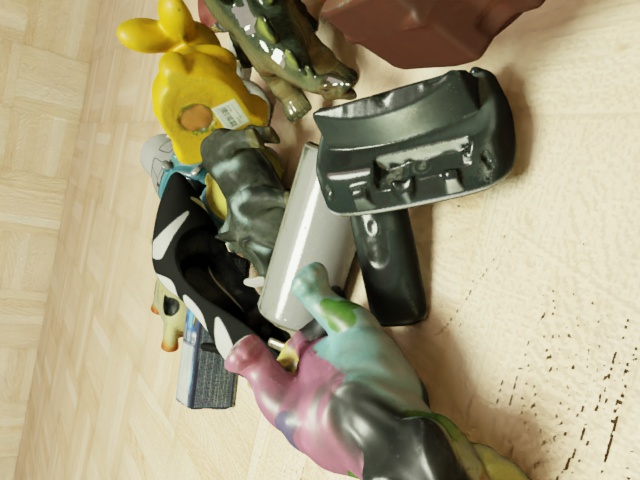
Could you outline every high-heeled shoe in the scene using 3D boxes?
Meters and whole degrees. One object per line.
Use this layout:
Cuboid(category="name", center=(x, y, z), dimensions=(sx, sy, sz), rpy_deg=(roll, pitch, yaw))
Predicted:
Cuboid(category="high-heeled shoe", center=(-0.108, 0.036, 0.607), dimensions=(0.145, 0.086, 0.248), rpy_deg=(-8, 97, 39))

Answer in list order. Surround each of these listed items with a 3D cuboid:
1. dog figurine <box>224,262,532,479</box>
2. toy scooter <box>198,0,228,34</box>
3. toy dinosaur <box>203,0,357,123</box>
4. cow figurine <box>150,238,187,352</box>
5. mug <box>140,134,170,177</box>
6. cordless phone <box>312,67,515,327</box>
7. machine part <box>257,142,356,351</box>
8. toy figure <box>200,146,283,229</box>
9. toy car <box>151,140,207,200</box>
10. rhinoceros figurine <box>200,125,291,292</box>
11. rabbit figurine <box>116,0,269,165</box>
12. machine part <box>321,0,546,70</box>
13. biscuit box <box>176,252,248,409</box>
Cuboid(category="dog figurine", center=(0.042, 0.133, 0.384), dimensions=(0.108, 0.191, 0.219), rpy_deg=(-43, 63, -8))
Cuboid(category="toy scooter", center=(-0.120, -0.383, 0.799), dimensions=(0.183, 0.075, 0.135), rpy_deg=(-57, 40, 24))
Cuboid(category="toy dinosaur", center=(-0.085, -0.281, 0.588), dimensions=(0.105, 0.198, 0.472), rpy_deg=(-37, 50, 3))
Cuboid(category="cow figurine", center=(-0.213, 0.062, 0.814), dimensions=(0.195, 0.085, 0.127), rpy_deg=(51, 130, 52))
Cuboid(category="mug", center=(-0.254, -0.137, 0.942), dimensions=(0.107, 0.080, 0.109), rpy_deg=(48, 117, 37))
Cuboid(category="cordless phone", center=(0.077, -0.024, 0.404), dimensions=(0.147, 0.089, 0.184), rpy_deg=(-10, 98, 26))
Cuboid(category="machine part", center=(-0.001, -0.002, 0.510), dimensions=(0.079, 0.079, 0.243), rpy_deg=(32, 109, 55))
Cuboid(category="toy figure", center=(-0.109, -0.050, 0.687), dimensions=(0.180, 0.082, 0.089), rpy_deg=(-47, 53, 36))
Cuboid(category="toy car", center=(-0.190, -0.094, 0.774), dimensions=(0.103, 0.109, 0.161), rpy_deg=(46, 138, 5))
Cuboid(category="rhinoceros figurine", center=(-0.069, -0.032, 0.578), dimensions=(0.112, 0.073, 0.190), rpy_deg=(-20, 99, 15))
Cuboid(category="rabbit figurine", center=(-0.153, -0.196, 0.621), dimensions=(0.122, 0.162, 0.173), rpy_deg=(-27, 46, 18))
Cuboid(category="machine part", center=(0.098, -0.217, 0.352), dimensions=(0.201, 0.087, 0.202), rpy_deg=(-59, 22, 6))
Cuboid(category="biscuit box", center=(-0.141, 0.114, 0.708), dimensions=(0.059, 0.063, 0.202), rpy_deg=(-4, 78, 57))
